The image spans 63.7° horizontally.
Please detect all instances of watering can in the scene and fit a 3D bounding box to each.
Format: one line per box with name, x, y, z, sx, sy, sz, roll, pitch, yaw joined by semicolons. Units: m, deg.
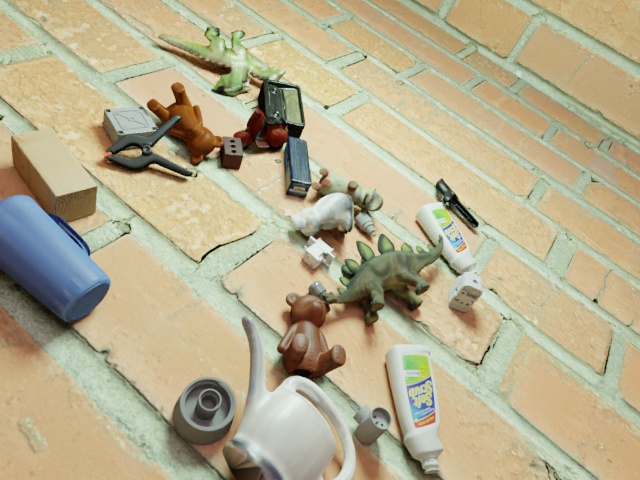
watering can;-0.081;0.316;0.898;0.349;0.102;0.228;49;45;4

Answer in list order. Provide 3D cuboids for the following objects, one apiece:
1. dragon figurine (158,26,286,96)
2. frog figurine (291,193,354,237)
dragon figurine;-0.319;-0.577;1.704;0.411;0.119;0.248;-2;57;-17
frog figurine;0.004;-0.067;1.337;0.159;0.121;0.139;6;12;-9
